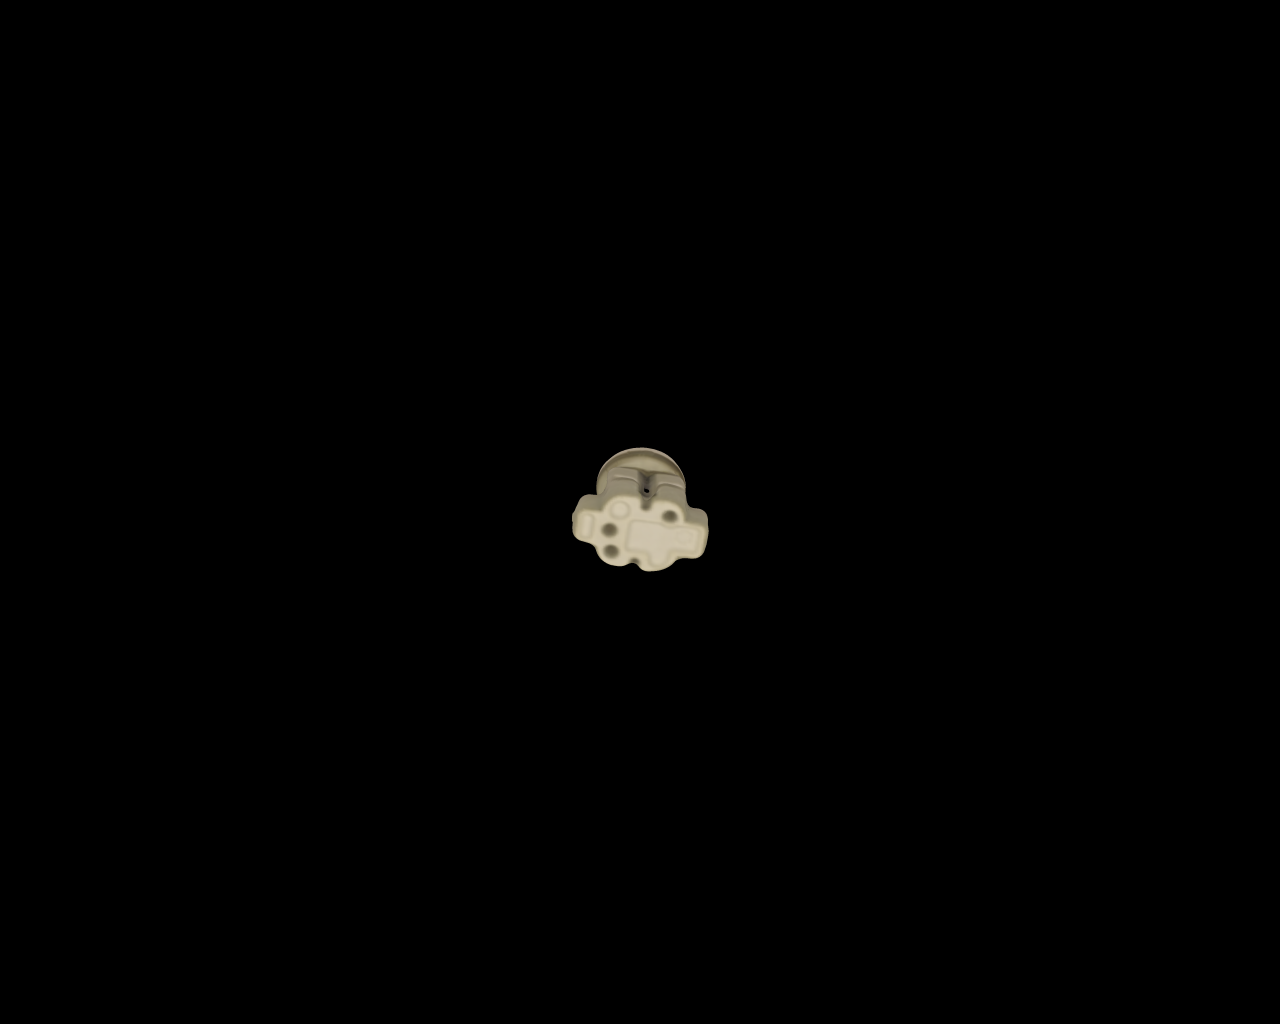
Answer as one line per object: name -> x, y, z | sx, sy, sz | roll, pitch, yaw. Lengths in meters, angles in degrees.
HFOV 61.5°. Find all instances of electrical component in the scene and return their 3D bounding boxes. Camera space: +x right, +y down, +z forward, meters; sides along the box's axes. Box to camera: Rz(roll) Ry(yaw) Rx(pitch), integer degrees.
electrical component -> 0.001, -0.003, 0.650 | 0.078, 0.057, 0.057 | 8, 34, -5
